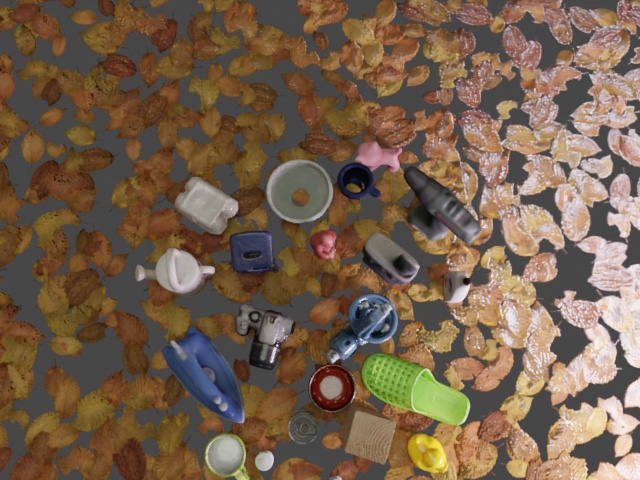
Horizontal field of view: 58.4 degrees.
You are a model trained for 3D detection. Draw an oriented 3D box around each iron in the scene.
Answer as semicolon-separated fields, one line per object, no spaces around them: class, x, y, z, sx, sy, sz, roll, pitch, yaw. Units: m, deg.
iron;-0.263;0.326;1.327;0.119;0.141;0.258;-39;83;-9

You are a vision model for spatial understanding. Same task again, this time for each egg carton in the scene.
egg carton;-0.287;-0.085;1.444;0.150;0.069;0.107;32;79;4

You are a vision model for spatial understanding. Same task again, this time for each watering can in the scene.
watering can;-0.341;0.077;1.346;0.173;0.194;0.101;-25;80;-7

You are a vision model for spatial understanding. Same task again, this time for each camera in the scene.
camera;-0.141;0.235;1.370;0.143;0.101;0.137;14;79;1

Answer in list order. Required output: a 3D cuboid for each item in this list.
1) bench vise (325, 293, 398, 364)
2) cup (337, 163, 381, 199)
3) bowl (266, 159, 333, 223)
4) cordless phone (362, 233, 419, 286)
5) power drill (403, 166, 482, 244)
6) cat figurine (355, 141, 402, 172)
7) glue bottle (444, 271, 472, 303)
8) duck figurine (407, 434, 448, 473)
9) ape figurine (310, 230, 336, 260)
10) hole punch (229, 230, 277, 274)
bench vise;0.107;0.211;1.324;0.121;0.220;0.207;29;79;4
cup;0.099;-0.134;1.456;0.117;0.095;0.092;30;79;4
bowl;-0.052;-0.116;1.457;0.167;0.075;0.167;0;79;-2
cordless phone;0.177;0.037;1.379;0.147;0.185;0.094;36;80;5
power drill;0.279;-0.072;1.392;0.229;0.208;0.076;39;80;6
cat figurine;0.147;-0.219;1.463;0.128;0.118;0.067;-5;79;-3
glue bottle;0.335;0.107;1.377;0.037;0.173;0.078;-3;79;-2
duck figurine;0.255;0.503;1.339;0.104;0.086;0.077;42;80;6
ape figurine;0.013;0.005;1.426;0.076;0.092;0.078;37;80;5
hole punch;-0.165;0.031;1.415;0.108;0.091;0.101;-5;79;-3
